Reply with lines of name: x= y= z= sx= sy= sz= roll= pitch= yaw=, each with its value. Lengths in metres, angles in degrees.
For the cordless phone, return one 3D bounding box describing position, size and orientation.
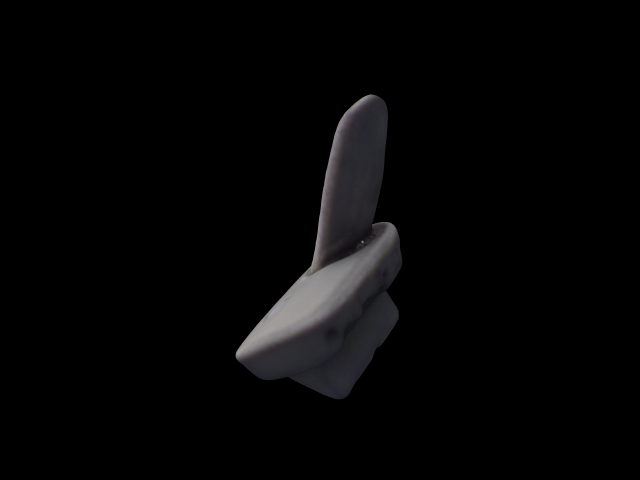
cordless phone: x=0.004 y=0.001 z=0.400 sx=0.094 sy=0.185 sz=0.148 roll=14 pitch=36 yaw=20
